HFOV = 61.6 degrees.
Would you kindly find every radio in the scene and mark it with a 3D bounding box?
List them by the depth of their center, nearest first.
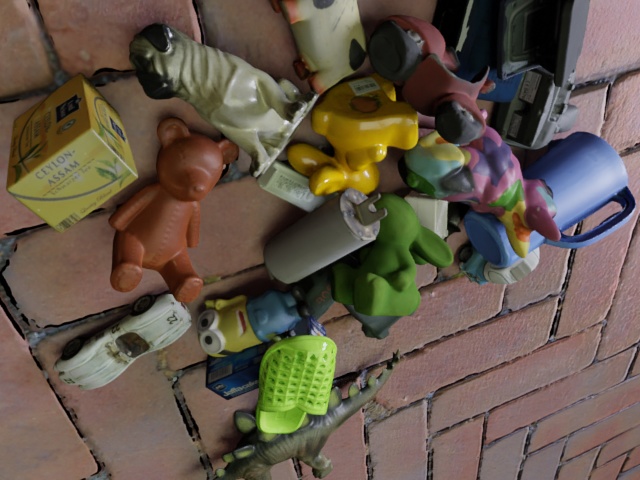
[{"bbox_3d":[0.225,-0.305,0.714,0.131,0.073,0.229,-4,122,-23],"label":"radio"}]

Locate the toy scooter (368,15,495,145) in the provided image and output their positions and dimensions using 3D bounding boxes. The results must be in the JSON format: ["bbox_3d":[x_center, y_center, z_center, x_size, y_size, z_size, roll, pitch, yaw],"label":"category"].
[{"bbox_3d":[0.149,-0.204,0.656,0.135,0.184,0.075,-33,171,-38],"label":"toy scooter"}]

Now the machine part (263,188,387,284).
[{"bbox_3d":[-0.002,-0.002,0.754,0.079,0.079,0.243,21,144,-36],"label":"machine part"}]

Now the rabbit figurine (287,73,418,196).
[{"bbox_3d":[0.046,-0.115,0.729,0.162,0.122,0.173,-27,149,-17],"label":"rabbit figurine"}]

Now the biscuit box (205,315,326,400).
[{"bbox_3d":[-0.087,0.189,0.861,0.203,0.059,0.062,-26,133,18],"label":"biscuit box"}]

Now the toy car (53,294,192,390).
[{"bbox_3d":[-0.284,0.148,0.777,0.202,0.056,0.073,-33,130,-4],"label":"toy car"}]

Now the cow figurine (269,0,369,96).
[{"bbox_3d":[0.010,-0.280,0.614,0.127,0.086,0.194,-29,133,-8],"label":"cow figurine"}]

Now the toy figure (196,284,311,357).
[{"bbox_3d":[-0.101,0.126,0.815,0.180,0.082,0.089,-20,137,5],"label":"toy figure"}]

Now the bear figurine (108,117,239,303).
[{"bbox_3d":[-0.174,-0.038,0.662,0.120,0.132,0.195,20,117,-40],"label":"bear figurine"}]

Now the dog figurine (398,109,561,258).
[{"bbox_3d":[0.236,-0.066,0.766,0.191,0.219,0.108,-28,169,-29],"label":"dog figurine"}]

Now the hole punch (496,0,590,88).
[{"bbox_3d":[0.284,-0.265,0.678,0.116,0.092,0.142,-46,137,-35],"label":"hole punch"}]

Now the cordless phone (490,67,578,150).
[{"bbox_3d":[0.368,-0.220,0.851,0.184,0.089,0.146,-14,127,-32],"label":"cordless phone"}]

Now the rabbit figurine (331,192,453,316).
[{"bbox_3d":[0.109,0.020,0.771,0.159,0.121,0.170,7,94,-18],"label":"rabbit figurine"}]

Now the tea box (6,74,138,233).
[{"bbox_3d":[-0.255,-0.095,0.551,0.098,0.170,0.068,-37,130,-1],"label":"tea box"}]

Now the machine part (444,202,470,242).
[{"bbox_3d":[0.222,-0.054,0.906,0.084,0.039,0.138,23,111,-31],"label":"machine part"}]

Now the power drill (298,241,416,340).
[{"bbox_3d":[0.076,0.071,0.891,0.232,0.086,0.207,-45,134,9],"label":"power drill"}]

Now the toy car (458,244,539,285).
[{"bbox_3d":[0.338,0.024,0.975,0.161,0.103,0.109,-44,129,4],"label":"toy car"}]

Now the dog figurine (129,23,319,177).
[{"bbox_3d":[-0.111,-0.179,0.631,0.190,0.172,0.121,37,97,-4],"label":"dog figurine"}]

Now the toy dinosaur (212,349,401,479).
[{"bbox_3d":[-0.038,0.361,1.019,0.471,0.105,0.198,-28,126,-13],"label":"toy dinosaur"}]
